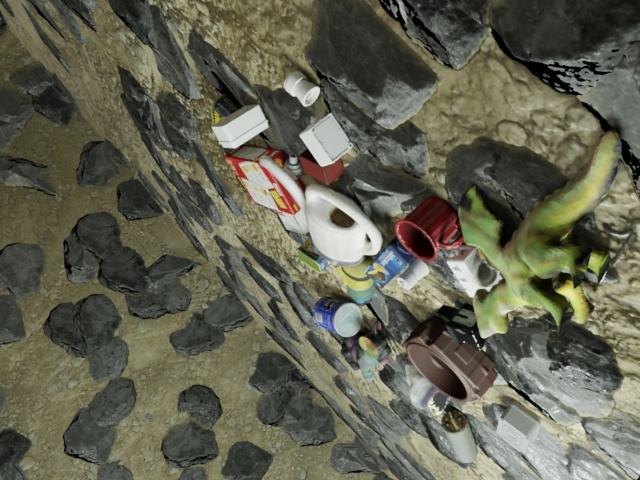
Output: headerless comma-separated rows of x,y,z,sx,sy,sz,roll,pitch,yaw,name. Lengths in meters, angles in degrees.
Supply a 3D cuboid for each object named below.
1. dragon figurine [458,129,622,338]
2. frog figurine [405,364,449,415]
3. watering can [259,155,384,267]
0.293,0.000,0.762,0.246,0.123,0.401,34,137,45,dragon figurine
0.279,0.383,1.410,0.161,0.123,0.135,36,123,50,frog figurine
0.004,-0.060,1.195,0.351,0.105,0.219,35,155,24,watering can
